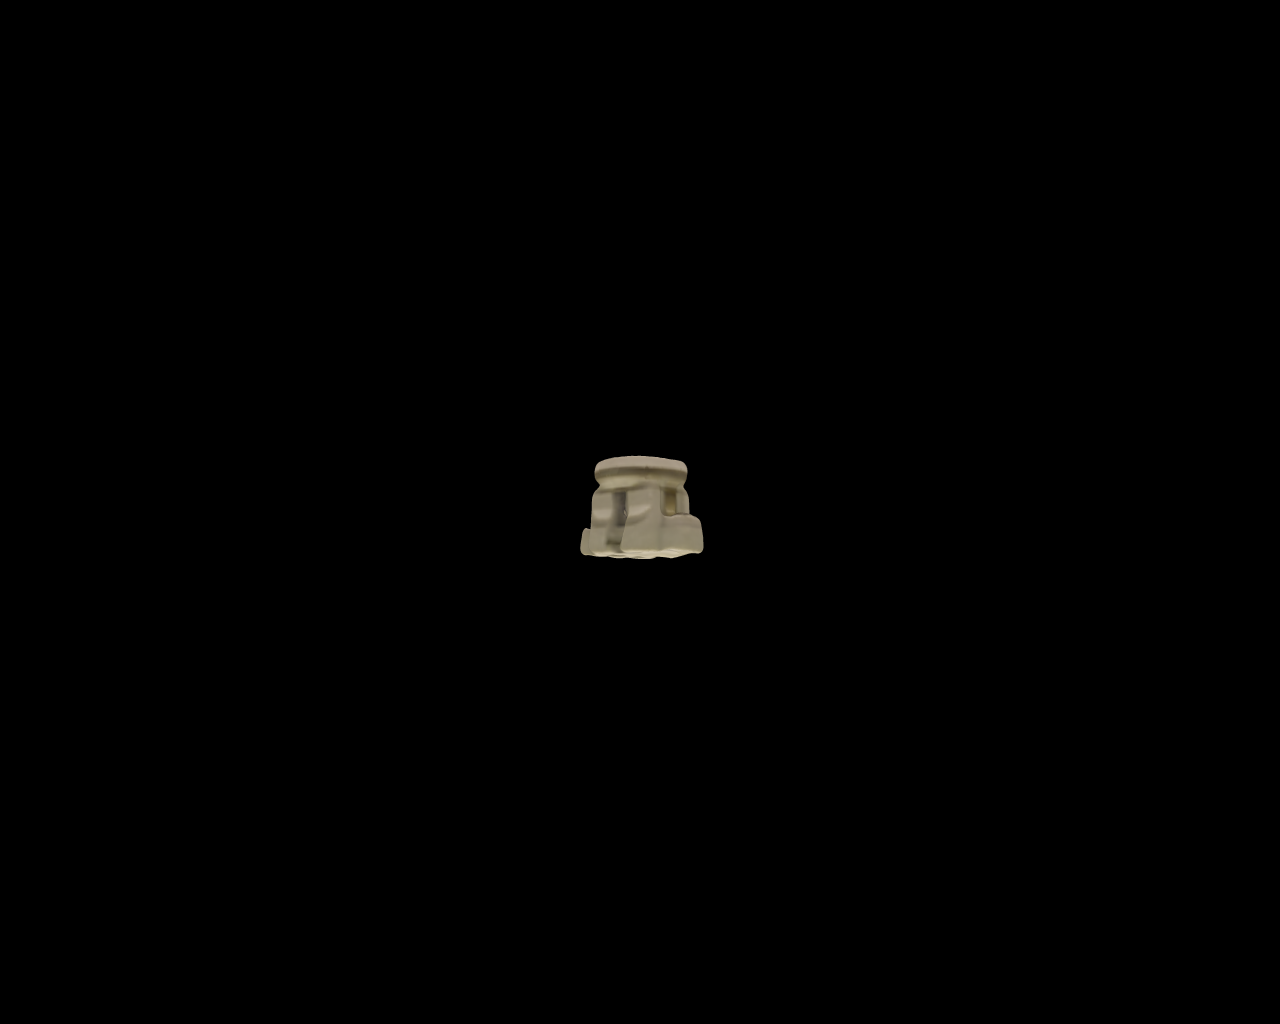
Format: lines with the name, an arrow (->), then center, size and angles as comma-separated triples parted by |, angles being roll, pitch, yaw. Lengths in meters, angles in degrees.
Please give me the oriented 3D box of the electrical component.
electrical component -> 0.001, -0.003, 0.650 | 0.078, 0.057, 0.058 | -5, -9, 36
